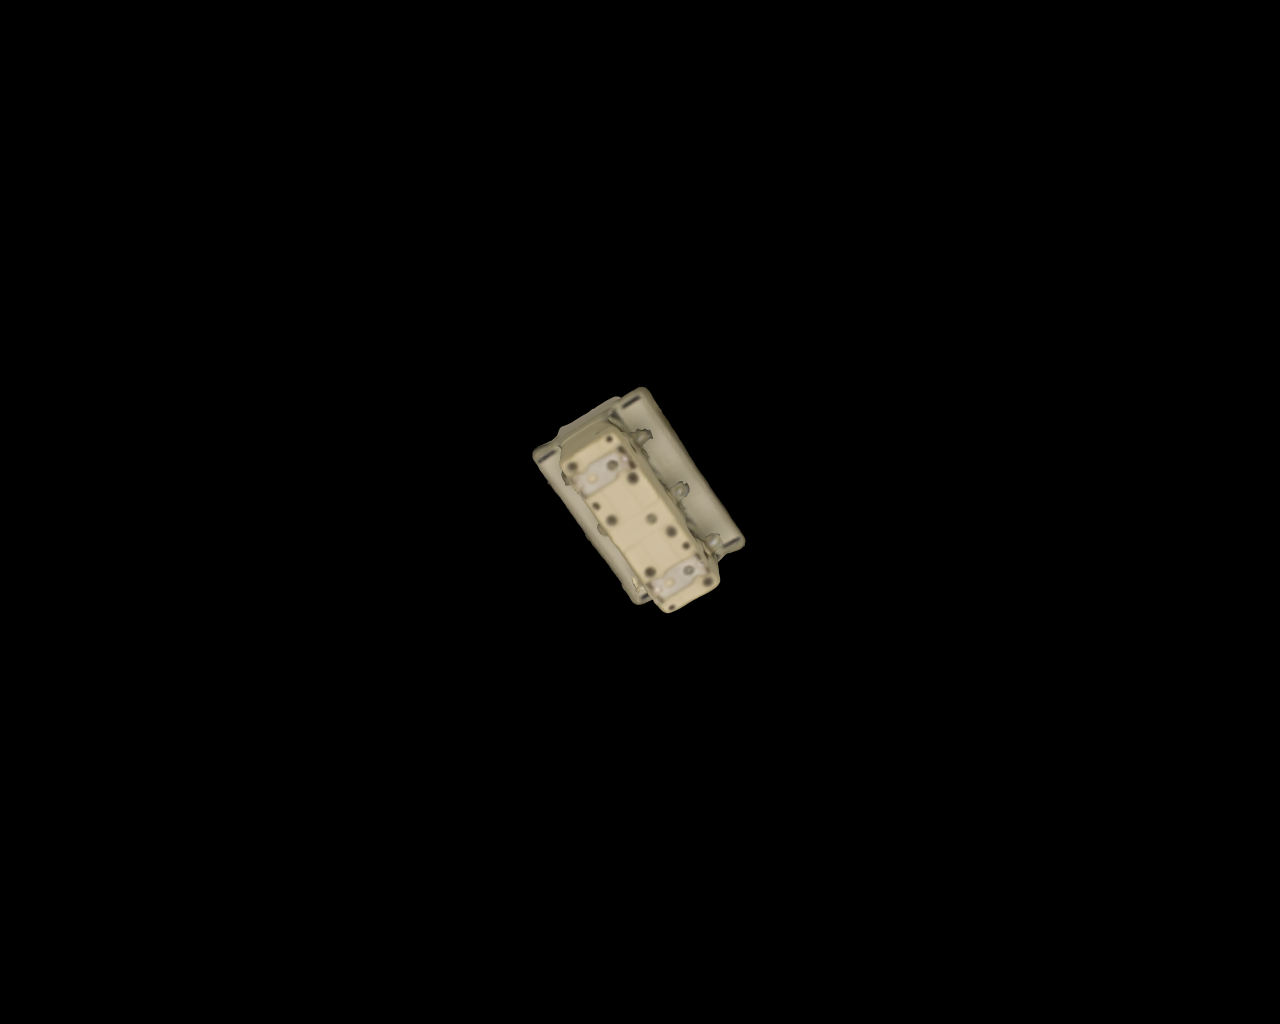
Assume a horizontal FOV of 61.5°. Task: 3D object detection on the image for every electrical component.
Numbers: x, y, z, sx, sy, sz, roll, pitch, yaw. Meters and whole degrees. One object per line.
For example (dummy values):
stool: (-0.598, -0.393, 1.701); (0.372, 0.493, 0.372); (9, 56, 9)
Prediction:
electrical component: (0.001, -0.003, 0.650); (0.078, 0.121, 0.063); (-30, 20, 12)
